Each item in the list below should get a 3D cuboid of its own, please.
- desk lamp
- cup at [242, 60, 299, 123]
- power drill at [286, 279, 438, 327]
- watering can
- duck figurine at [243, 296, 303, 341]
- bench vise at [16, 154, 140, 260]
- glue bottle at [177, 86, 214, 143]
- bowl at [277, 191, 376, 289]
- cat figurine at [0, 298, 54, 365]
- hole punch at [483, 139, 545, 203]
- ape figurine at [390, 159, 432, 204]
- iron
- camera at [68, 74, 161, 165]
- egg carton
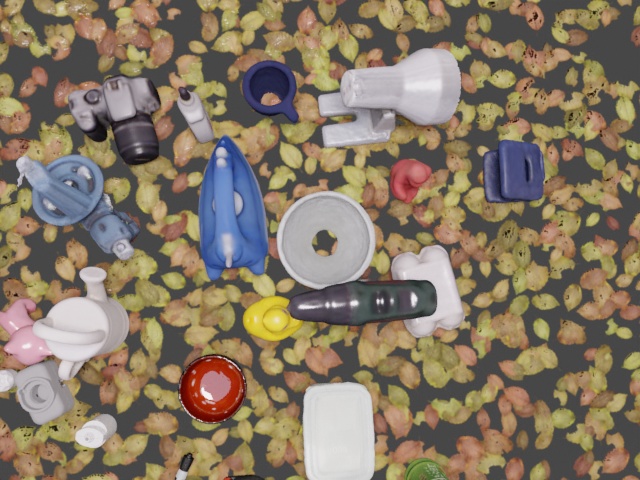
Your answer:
[{"bbox_3d":[0.106,-0.229,0.943,0.203,0.213,0.118,-8,86,-3],"label":"desk lamp"},{"bbox_3d":[-0.077,-0.243,0.993,0.092,0.095,0.118,-40,88,-5],"label":"cup"},{"bbox_3d":[0.062,0.100,0.916,0.229,0.208,0.076,-5,85,-3],"label":"power drill"},{"bbox_3d":[-0.376,0.131,0.897,0.101,0.194,0.173,-6,85,-3],"label":"watering can"},{"bbox_3d":[-0.079,0.134,0.967,0.104,0.086,0.077,-2,85,-3],"label":"duck figurine"},{"bbox_3d":[-0.371,-0.064,0.900,0.207,0.219,0.121,29,84,0],"label":"bench vise"},{"bbox_3d":[-0.210,-0.217,0.945,0.037,0.173,0.078,-24,87,-4],"label":"glue bottle"},{"bbox_3d":[0.009,0.004,0.988,0.167,0.074,0.167,0,85,-3],"label":"bowl"},{"bbox_3d":[-0.480,0.154,0.927,0.128,0.117,0.067,42,85,1],"label":"cat figurine"},{"bbox_3d":[0.349,-0.122,1.008,0.101,0.091,0.109,-2,85,-3],"label":"hole punch"},{"bbox_3d":[0.161,-0.110,0.997,0.078,0.092,0.076,-22,87,-4],"label":"ape figurine"},{"bbox_3d":[-0.154,-0.066,0.951,0.118,0.141,0.258,-7,86,-3],"label":"iron"},{"bbox_3d":[-0.339,-0.198,0.973,0.143,0.100,0.137,-17,86,-4],"label":"camera"},{"bbox_3d":[0.185,0.089,0.993,0.107,0.069,0.150,-16,86,-4],"label":"egg carton"}]
